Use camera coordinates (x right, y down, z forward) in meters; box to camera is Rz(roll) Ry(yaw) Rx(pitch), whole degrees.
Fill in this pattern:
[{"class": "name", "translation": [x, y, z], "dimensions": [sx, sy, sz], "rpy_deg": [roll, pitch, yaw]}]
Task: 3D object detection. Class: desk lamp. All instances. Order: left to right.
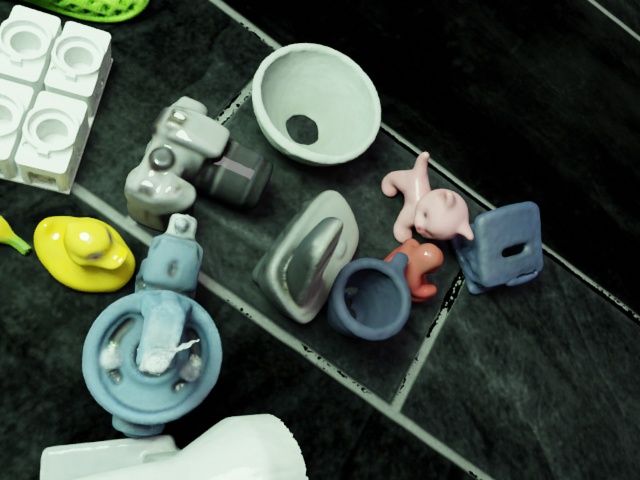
[{"class": "desk lamp", "translation": [-0.131, 0.215, 0.471], "dimensions": [0.204, 0.213, 0.118], "rpy_deg": [0, 71, -19]}]

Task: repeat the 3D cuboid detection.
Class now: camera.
[{"class": "camera", "translation": [-0.128, -0.077, 0.642], "dimensions": [0.137, 0.100, 0.143], "rpy_deg": [24, 65, -10]}]

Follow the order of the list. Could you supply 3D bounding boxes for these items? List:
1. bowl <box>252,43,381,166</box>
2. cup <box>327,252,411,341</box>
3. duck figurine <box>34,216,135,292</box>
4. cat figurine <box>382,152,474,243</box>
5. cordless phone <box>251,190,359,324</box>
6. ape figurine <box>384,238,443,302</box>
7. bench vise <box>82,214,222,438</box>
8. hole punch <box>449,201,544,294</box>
[{"class": "bowl", "translation": [-0.011, -0.159, 0.728], "dimensions": [0.168, 0.074, 0.167], "rpy_deg": [7, 69, -17]}, {"class": "cup", "translation": [0.052, 0.066, 0.657], "dimensions": [0.092, 0.094, 0.118], "rpy_deg": [40, 63, -2]}, {"class": "duck figurine", "translation": [-0.239, 0.005, 0.581], "dimensions": [0.105, 0.086, 0.077], "rpy_deg": [29, 64, -7]}, {"class": "cat figurine", "translation": [0.140, -0.048, 0.717], "dimensions": [0.067, 0.117, 0.128], "rpy_deg": [-9, 74, -22]}, {"class": "cordless phone", "translation": [0.006, 0.002, 0.614], "dimensions": [0.094, 0.184, 0.148], "rpy_deg": [33, 64, -5]}, {"class": "ape figurine", "translation": [0.117, 0.032, 0.694], "dimensions": [0.076, 0.092, 0.078], "rpy_deg": [6, 69, -17]}, {"class": "bench vise", "translation": [-0.152, 0.066, 0.515], "dimensions": [0.122, 0.219, 0.207], "rpy_deg": [-5, 73, -21]}, {"class": "hole punch", "translation": [0.241, 0.011, 0.747], "dimensions": [0.109, 0.091, 0.101], "rpy_deg": [-14, 76, -23]}]
